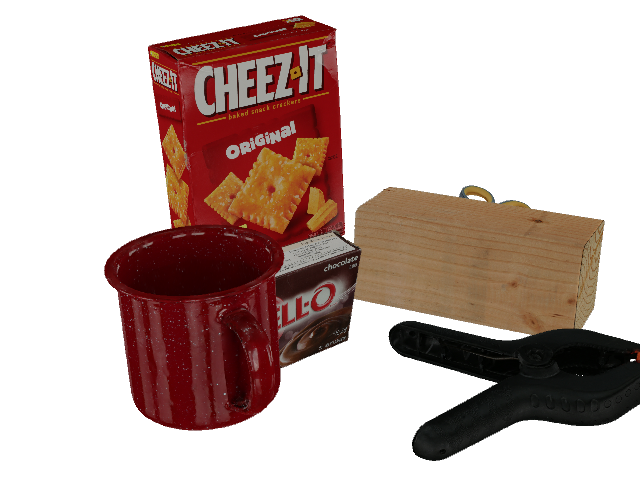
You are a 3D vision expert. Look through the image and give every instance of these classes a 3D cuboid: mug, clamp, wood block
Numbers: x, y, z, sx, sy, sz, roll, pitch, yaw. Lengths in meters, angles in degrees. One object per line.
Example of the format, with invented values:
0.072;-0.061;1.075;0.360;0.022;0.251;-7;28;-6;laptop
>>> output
-0.056;0.050;0.557;0.093;0.081;0.117;-17;28;-31;mug
0.126;0.091;0.653;0.171;0.039;0.120;-1;37;6;clamp
0.141;0.017;0.970;0.206;0.090;0.090;10;21;23;wood block

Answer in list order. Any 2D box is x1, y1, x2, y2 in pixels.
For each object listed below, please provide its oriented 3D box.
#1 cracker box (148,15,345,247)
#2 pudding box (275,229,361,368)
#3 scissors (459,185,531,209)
-0.062;-0.086;0.996;0.163;0.214;0.072;-18;29;-28;cracker box
-0.026;0.049;0.803;0.113;0.090;0.039;-21;43;-35;pudding box
0.163;-0.025;1.183;0.096;0.016;0.201;35;32;32;scissors
